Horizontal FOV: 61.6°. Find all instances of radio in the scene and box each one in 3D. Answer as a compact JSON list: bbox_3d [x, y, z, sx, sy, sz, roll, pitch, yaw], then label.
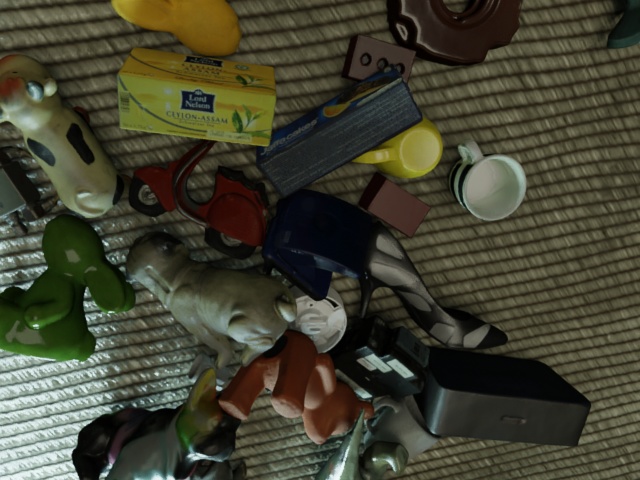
[{"bbox_3d":[0.253,0.224,0.782,0.230,0.131,0.073,10,104,-12],"label":"radio"}]

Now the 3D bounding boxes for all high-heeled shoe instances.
[{"bbox_3d":[0.160,0.064,0.750,0.249,0.086,0.145,12,101,-9],"label":"high-heeled shoe"}]

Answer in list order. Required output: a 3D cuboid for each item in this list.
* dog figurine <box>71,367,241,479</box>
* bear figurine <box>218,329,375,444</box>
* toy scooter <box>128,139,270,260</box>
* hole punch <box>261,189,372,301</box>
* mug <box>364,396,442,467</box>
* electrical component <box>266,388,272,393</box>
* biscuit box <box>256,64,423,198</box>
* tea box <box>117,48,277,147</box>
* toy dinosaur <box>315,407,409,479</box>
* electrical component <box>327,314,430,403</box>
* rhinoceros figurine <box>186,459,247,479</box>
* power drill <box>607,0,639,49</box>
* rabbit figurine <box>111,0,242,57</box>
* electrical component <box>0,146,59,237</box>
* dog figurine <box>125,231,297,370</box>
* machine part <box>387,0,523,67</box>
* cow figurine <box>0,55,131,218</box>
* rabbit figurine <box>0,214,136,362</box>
[{"bbox_3d":[-0.202,0.247,0.708,0.219,0.192,0.108,-48,138,-4],"label":"dog figurine"},{"bbox_3d":[-0.020,0.213,0.702,0.120,0.132,0.195,-11,125,30],"label":"bear figurine"},{"bbox_3d":[-0.135,-0.066,0.675,0.184,0.075,0.135,28,92,-13],"label":"toy scooter"},{"bbox_3d":[-0.001,-0.002,0.673,0.115,0.142,0.092,37,137,-24],"label":"hole punch"},{"bbox_3d":[0.110,0.287,0.804,0.109,0.081,0.107,35,109,-23],"label":"mug"},{"bbox_3d":[-0.035,0.194,0.786,0.063,0.021,0.094,36,96,-16],"label":"electrical component"},{"bbox_3d":[0.019,-0.131,0.656,0.203,0.059,0.062,-27,124,14],"label":"biscuit box"},{"bbox_3d":[-0.138,-0.167,0.625,0.170,0.098,0.068,3,126,-11],"label":"tea box"},{"bbox_3d":[0.055,0.400,0.783,0.192,0.131,0.404,-13,106,25],"label":"toy dinosaur"},{"bbox_3d":[0.083,0.167,0.747,0.115,0.058,0.134,41,134,-20],"label":"electrical component"},{"bbox_3d":[-0.165,0.369,0.794,0.112,0.073,0.190,-11,109,6],"label":"rhinoceros figurine"},{"bbox_3d":[0.348,-0.340,0.656,0.232,0.086,0.207,-47,105,-12],"label":"power drill"},{"bbox_3d":[-0.148,-0.284,0.594,0.162,0.122,0.173,-16,126,-1],"label":"rabbit figurine"},{"bbox_3d":[-0.370,-0.063,0.656,0.078,0.045,0.102,-24,107,28],"label":"electrical component"},{"bbox_3d":[-0.135,0.053,0.659,0.172,0.121,0.190,-31,112,32],"label":"dog figurine"},{"bbox_3d":[0.171,-0.304,0.664,0.179,0.056,0.179,-2,106,-8],"label":"machine part"},{"bbox_3d":[-0.298,-0.113,0.608,0.085,0.127,0.194,-28,110,-4],"label":"cow figurine"},{"bbox_3d":[-0.313,0.057,0.660,0.159,0.121,0.170,19,87,-7],"label":"rabbit figurine"}]
